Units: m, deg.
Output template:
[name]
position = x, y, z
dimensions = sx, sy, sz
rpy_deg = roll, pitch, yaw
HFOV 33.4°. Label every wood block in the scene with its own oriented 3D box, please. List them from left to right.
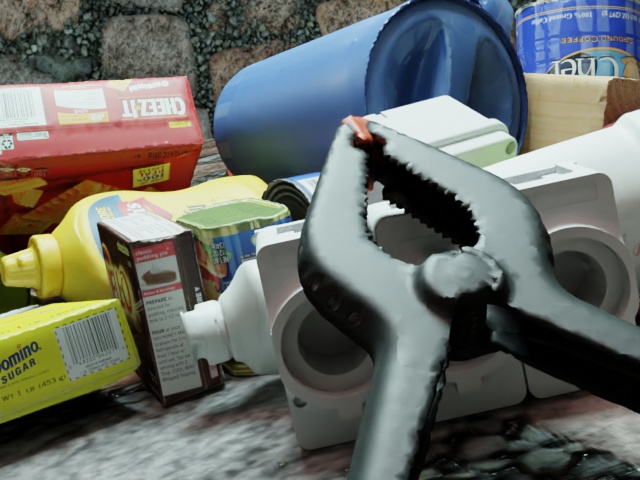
[wood block]
position = 0.157, -0.072, 0.766
dimensions = 0.090, 0.091, 0.206
rpy_deg = 2, 9, -32

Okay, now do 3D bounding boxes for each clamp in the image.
[clamp]
position = 0.060, 0.025, 0.372
dimensions = 0.164, 0.036, 0.210
rpy_deg = -9, 44, -10

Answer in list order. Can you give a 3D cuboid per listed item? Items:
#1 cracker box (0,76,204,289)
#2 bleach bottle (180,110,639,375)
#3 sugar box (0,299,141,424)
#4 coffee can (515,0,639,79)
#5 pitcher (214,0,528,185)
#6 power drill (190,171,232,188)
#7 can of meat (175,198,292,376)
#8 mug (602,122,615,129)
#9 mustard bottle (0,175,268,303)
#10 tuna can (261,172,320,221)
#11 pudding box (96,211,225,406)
[cracker box]
position = -0.193, -0.037, 0.843
dimensions = 0.164, 0.072, 0.214
rpy_deg = -6, -27, -21
[bleach bottle]
position = 0.054, 0.012, 0.532
dimensions = 0.250, 0.102, 0.068
rpy_deg = -14, 52, -8
[sugar box]
position = -0.176, 0.066, 0.602
dimensions = 0.093, 0.048, 0.177
rpy_deg = -18, 7, -29
[coffee can]
position = 0.212, -0.118, 0.865
dimensions = 0.103, 0.140, 0.103
rpy_deg = -1, -3, 0
[pitcher]
position = 0.028, -0.098, 0.772
dimensions = 0.149, 0.145, 0.243
rpy_deg = -9, 6, -32
[power drill]
position = -0.113, -0.047, 1.008
dimensions = 0.188, 0.057, 0.184
rpy_deg = -11, -20, 7
[can of meat]
position = -0.043, 0.024, 0.616
dimensions = 0.057, 0.084, 0.102
rpy_deg = -16, 11, -19
[mug]
position = 0.222, -0.035, 0.629
dimensions = 0.117, 0.081, 0.093
rpy_deg = -12, 10, 4
[mustard bottle]
position = -0.114, 0.008, 0.710
dimensions = 0.191, 0.096, 0.058
rpy_deg = -8, -35, -27
[tuna can]
position = -0.004, 0.001, 0.674
dimensions = 0.033, 0.086, 0.086
rpy_deg = -14, 9, -30
[pudding box]
position = -0.092, 0.034, 0.600
dimensions = 0.039, 0.090, 0.114
rpy_deg = -15, 11, -20
